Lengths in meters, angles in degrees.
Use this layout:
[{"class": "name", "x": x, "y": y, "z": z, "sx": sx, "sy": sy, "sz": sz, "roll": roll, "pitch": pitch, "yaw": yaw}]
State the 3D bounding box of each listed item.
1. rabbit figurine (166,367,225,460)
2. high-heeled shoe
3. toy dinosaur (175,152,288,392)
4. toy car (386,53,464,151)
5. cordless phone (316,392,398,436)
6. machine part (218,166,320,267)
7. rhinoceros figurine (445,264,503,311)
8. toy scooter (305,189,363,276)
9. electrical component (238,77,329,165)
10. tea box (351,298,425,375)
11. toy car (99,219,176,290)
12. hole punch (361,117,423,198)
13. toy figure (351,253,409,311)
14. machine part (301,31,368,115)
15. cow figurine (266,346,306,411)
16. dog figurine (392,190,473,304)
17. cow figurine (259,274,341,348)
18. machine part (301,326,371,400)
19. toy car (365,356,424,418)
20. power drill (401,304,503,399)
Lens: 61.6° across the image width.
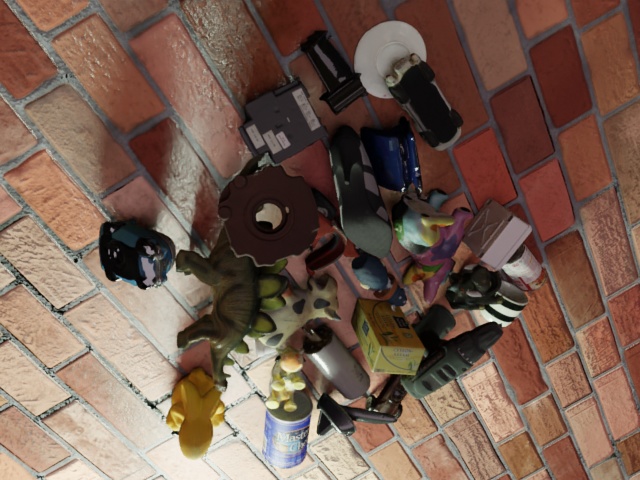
[{"class": "rabbit figurine", "x": -0.242, "y": 0.353, "z": 1.084, "sx": 0.122, "sy": 0.173, "sz": 0.162, "roll": 14, "pitch": 116, "yaw": -15}, {"class": "high-heeled shoe", "x": 0.077, "y": -0.087, "z": 0.993, "sx": 0.086, "sy": 0.145, "sz": 0.248, "roll": -12, "pitch": 135, "yaw": 15}, {"class": "toy dinosaur", "x": -0.157, "y": 0.061, "z": 0.983, "sx": 0.199, "sy": 0.105, "sz": 0.470, "roll": 2, "pitch": 100, "yaw": -4}, {"class": "toy car", "x": 0.187, "y": -0.239, "z": 0.953, "sx": 0.073, "sy": 0.056, "sz": 0.201, "roll": -41, "pitch": 126, "yaw": 7}, {"class": "cordless phone", "x": 0.084, "y": 0.387, "z": 1.172, "sx": 0.184, "sy": 0.146, "sz": 0.088, "roll": 6, "pitch": 72, "yaw": -1}, {"class": "machine part", "x": -0.086, "y": -0.040, "z": 0.915, "sx": 0.179, "sy": 0.056, "sz": 0.179, "roll": 0, "pitch": 91, "yaw": -10}, {"class": "rhinoceros figurine", "x": 0.312, "y": 0.096, "z": 1.099, "sx": 0.112, "sy": 0.190, "sz": 0.073, "roll": 4, "pitch": 73, "yaw": -2}, {"class": "toy scooter", "x": -0.002, "y": -0.003, "z": 1.023, "sx": 0.135, "sy": 0.075, "sz": 0.183, "roll": -44, "pitch": 121, "yaw": 9}, {"class": "electrical component", "x": -0.068, "y": -0.195, "z": 0.908, "sx": 0.134, "sy": 0.058, "sz": 0.114, "roll": -27, "pitch": 100, "yaw": 0}, {"class": "tea box", "x": 0.133, "y": 0.193, "z": 1.094, "sx": 0.098, "sy": 0.170, "sz": 0.068, "roll": 6, "pitch": 113, "yaw": -18}, {"class": "toy car", "x": -0.309, "y": 0.020, "z": 0.942, "sx": 0.103, "sy": 0.162, "sz": 0.109, "roll": -22, "pitch": 120, "yaw": -54}, {"class": "hole punch", "x": 0.129, "y": -0.150, "z": 0.963, "sx": 0.092, "sy": 0.116, "sz": 0.142, "roll": -11, "pitch": 117, "yaw": 1}, {"class": "toy figure", "x": 0.126, "y": 0.085, "z": 1.105, "sx": 0.064, "sy": 0.058, "sz": 0.154, "roll": -38, "pitch": 123, "yaw": 13}, {"class": "machine part", "x": 0.020, "y": -0.285, "z": 0.912, "sx": 0.084, "sy": 0.039, "sz": 0.138, "roll": -30, "pitch": 120, "yaw": 8}, {"class": "cow figurine", "x": -0.067, "y": 0.270, "z": 1.114, "sx": 0.068, "sy": 0.098, "sz": 0.167, "roll": 10, "pitch": 126, "yaw": -10}, {"class": "dog figurine", "x": 0.203, "y": 0.022, "z": 1.055, "sx": 0.191, "sy": 0.109, "sz": 0.219, "roll": -11, "pitch": 125, "yaw": -37}, {"class": "cow figurine", "x": -0.044, "y": 0.141, "z": 1.077, "sx": 0.195, "sy": 0.086, "sz": 0.127, "roll": -40, "pitch": 111, "yaw": 5}, {"class": "machine part", "x": 0.038, "y": 0.266, "z": 1.159, "sx": 0.079, "sy": 0.079, "sz": 0.243, "roll": -34, "pitch": 117, "yaw": 4}, {"class": "toy car", "x": 0.184, "y": 0.338, "z": 1.244, "sx": 0.089, "sy": 0.053, "sz": 0.202, "roll": 24, "pitch": 109, "yaw": -19}, {"class": "power drill", "x": 0.263, "y": 0.212, "z": 1.108, "sx": 0.086, "sy": 0.207, "sz": 0.232, "roll": 42, "pitch": 103, "yaw": -16}]
